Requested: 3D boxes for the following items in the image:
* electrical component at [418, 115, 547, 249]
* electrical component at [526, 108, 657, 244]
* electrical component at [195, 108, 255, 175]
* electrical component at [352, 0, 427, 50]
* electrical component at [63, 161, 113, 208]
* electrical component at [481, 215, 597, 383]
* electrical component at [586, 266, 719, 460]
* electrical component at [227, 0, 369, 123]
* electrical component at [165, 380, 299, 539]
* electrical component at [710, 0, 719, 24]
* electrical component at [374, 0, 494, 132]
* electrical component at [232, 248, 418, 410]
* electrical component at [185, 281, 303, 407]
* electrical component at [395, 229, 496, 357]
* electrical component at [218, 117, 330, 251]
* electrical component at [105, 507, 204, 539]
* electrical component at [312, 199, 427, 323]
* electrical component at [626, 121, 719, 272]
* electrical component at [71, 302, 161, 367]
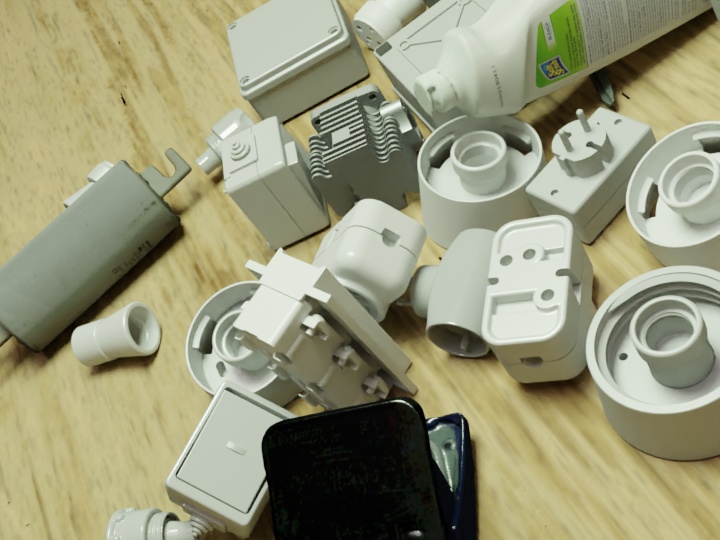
[{"bbox_3d":[0.089,-0.066,0.788,0.099,0.064,0.099,-8,50,10],"label":"electrical component"},{"bbox_3d":[0.154,-0.076,0.730,0.083,0.075,0.047,-47,45,-10],"label":"electrical component"},{"bbox_3d":[-0.117,-0.110,0.953,0.062,0.043,0.043,-41,44,-3],"label":"electrical component"},{"bbox_3d":[0.026,-0.227,0.957,0.045,0.045,0.055,28,73,43],"label":"electrical component"},{"bbox_3d":[-0.239,-0.067,0.994,0.045,0.045,0.055,25,71,43],"label":"electrical component"},{"bbox_3d":[0.116,0.021,0.685,0.054,0.059,0.095,-8,51,27],"label":"electrical component"},{"bbox_3d":[0.183,0.047,0.620,0.108,0.060,0.108,-17,48,20],"label":"electrical component"},{"bbox_3d":[-0.059,-0.200,0.980,0.109,0.056,0.108,-27,45,11],"label":"electrical component"},{"bbox_3d":[-0.085,0.129,0.706,0.062,0.061,0.096,27,68,5],"label":"electrical component"},{"bbox_3d":[0.283,-0.154,0.686,0.060,0.105,0.186,-30,44,15],"label":"electrical component"},{"bbox_3d":[0.084,-0.166,0.862,0.109,0.056,0.108,-36,44,1],"label":"electrical component"},{"bbox_3d":[-0.025,0.049,0.707,0.079,0.121,0.063,22,71,42],"label":"electrical component"},{"bbox_3d":[-0.077,0.058,0.792,0.099,0.064,0.099,-9,63,19],"label":"electrical component"},{"bbox_3d":[0.061,0.015,0.736,0.079,0.044,0.077,1,56,33],"label":"electrical component"},{"bbox_3d":[-0.068,-0.074,0.853,0.061,0.096,0.061,-24,46,13],"label":"electrical component"},{"bbox_3d":[-0.137,0.181,0.726,0.062,0.048,0.048,-13,49,15],"label":"electrical component"},{"bbox_3d":[0.000,0.000,0.755,0.095,0.054,0.059,-41,24,60],"label":"electrical component"},{"bbox_3d":[0.224,-0.044,0.685,0.099,0.064,0.099,-24,49,32],"label":"electrical component"},{"bbox_3d":[-0.201,0.055,0.873,0.065,0.044,0.044,-18,47,26],"label":"electrical component"}]
